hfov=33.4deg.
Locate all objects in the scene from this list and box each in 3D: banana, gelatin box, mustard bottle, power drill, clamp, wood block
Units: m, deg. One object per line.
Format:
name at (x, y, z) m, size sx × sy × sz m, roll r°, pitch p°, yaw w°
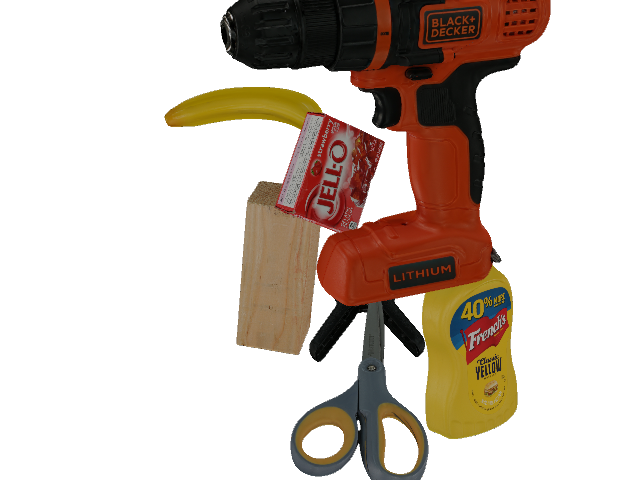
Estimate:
banana at (-0.077, -0.147, 1.208) m, size 0.198 × 0.037 × 0.069 m, roll 8°, pitch 42°, yaw 17°
gelatin box at (0.009, -0.056, 0.910) m, size 0.073 × 0.089 × 0.030 m, roll 20°, pitch -2°, yaw -40°
mustard bottle at (0.137, 0.080, 0.986) m, size 0.096 × 0.191 × 0.058 m, roll -14°, pitch 17°, yaw -33°
power drill at (0.037, -0.058, 0.598) m, size 0.184 × 0.188 × 0.057 m, roll -9°, pitch 30°, yaw -17°
clamp at (0.059, 0.066, 1.164) m, size 0.120 × 0.171 × 0.039 m, roll 7°, pitch -41°, yaw 6°
wood block at (-0.055, 0.036, 1.429) m, size 0.090 × 0.206 × 0.090 m, roll 9°, pitch 23°, yaw 6°

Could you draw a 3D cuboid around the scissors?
scissors at (0.018, 0.098, 0.731) m, size 0.096 × 0.016 × 0.202 m, roll -5°, pitch 32°, yaw -9°
